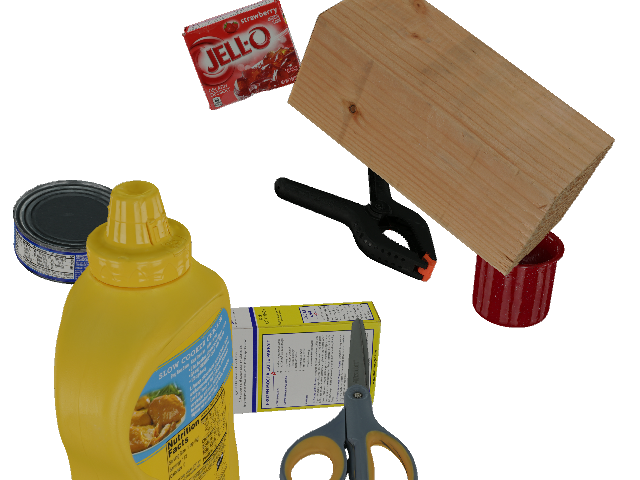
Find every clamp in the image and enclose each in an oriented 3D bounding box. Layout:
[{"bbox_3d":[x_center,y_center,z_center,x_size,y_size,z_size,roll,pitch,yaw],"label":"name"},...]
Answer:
[{"bbox_3d":[0.054,-0.028,1.263,0.164,0.036,0.210,-16,51,-29],"label":"clamp"}]

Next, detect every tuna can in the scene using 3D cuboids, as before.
[{"bbox_3d":[-0.179,-0.006,0.776,0.086,0.034,0.086,8,36,-6],"label":"tuna can"}]

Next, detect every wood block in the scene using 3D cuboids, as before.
[{"bbox_3d":[0.089,-0.085,0.763,0.090,0.206,0.091,-38,-19,-39],"label":"wood block"}]

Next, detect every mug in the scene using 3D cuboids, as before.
[{"bbox_3d":[0.200,0.031,1.126,0.093,0.081,0.117,-4,31,-10],"label":"mug"}]

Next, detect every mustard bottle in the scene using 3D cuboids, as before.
[{"bbox_3d":[-0.072,0.065,0.453,0.058,0.192,0.096,14,31,23],"label":"mustard bottle"}]

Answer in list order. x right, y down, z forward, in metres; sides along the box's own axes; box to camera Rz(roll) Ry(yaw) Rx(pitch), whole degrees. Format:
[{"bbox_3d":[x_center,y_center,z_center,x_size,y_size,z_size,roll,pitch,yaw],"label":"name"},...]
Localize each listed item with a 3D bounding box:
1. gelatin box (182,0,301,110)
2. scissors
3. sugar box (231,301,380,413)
[{"bbox_3d":[-0.067,-0.163,0.933,0.089,0.073,0.030,-18,23,5],"label":"gelatin box"},{"bbox_3d":[0.008,0.117,0.730,0.096,0.016,0.202,-6,32,-12],"label":"scissors"},{"bbox_3d":[-0.037,0.106,0.963,0.176,0.093,0.048,0,25,-8],"label":"sugar box"}]
